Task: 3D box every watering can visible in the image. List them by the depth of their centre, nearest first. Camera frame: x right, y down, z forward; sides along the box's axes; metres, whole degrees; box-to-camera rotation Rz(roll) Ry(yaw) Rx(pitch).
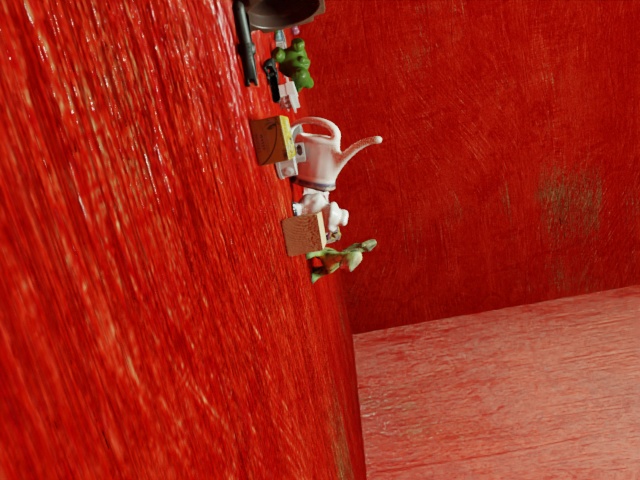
[{"bbox_3d":[0.022,-0.250,1.563,0.105,0.350,0.221,-19,122,-50],"label":"watering can"}]

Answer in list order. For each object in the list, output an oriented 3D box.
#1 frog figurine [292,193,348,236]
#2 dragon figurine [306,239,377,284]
[{"bbox_3d":[0.005,-0.079,1.569,0.122,0.159,0.138,60,20,-83],"label":"frog figurine"},{"bbox_3d":[0.078,0.050,1.751,0.413,0.242,0.121,-67,142,-80],"label":"dragon figurine"}]
